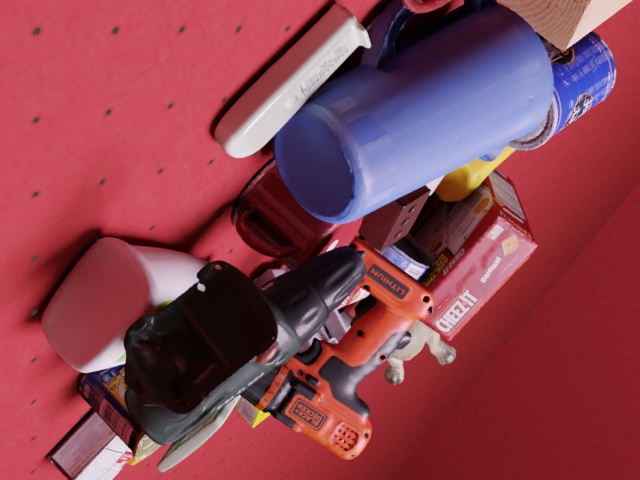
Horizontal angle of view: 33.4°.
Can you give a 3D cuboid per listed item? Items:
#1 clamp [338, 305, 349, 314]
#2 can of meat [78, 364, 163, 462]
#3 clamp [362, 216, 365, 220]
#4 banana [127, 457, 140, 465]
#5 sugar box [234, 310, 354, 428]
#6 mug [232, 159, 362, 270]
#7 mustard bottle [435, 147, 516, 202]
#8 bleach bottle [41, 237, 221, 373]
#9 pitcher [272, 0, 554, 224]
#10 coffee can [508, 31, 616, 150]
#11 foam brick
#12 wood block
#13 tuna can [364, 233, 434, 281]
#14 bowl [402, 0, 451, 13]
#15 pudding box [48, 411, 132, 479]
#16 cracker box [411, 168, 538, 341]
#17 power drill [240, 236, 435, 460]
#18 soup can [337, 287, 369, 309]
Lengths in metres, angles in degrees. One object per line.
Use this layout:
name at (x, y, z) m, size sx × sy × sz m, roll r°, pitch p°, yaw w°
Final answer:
clamp at (0.014, 0.070, 1.290) m, size 0.171 × 0.039 × 0.120 m, roll -45°, pitch 172°, yaw -28°
can of meat at (-0.152, 0.133, 0.953) m, size 0.101 × 0.084 × 0.057 m, roll -35°, pitch 159°, yaw -36°
clamp at (0.088, -0.105, 1.088) m, size 0.209 × 0.036 × 0.164 m, roll -41°, pitch 160°, yaw -20°
banana at (-0.138, 0.168, 1.105) m, size 0.198 × 0.037 × 0.069 m, roll -40°, pitch -171°, yaw 34°
sugar box at (-0.030, 0.160, 1.372) m, size 0.175 × 0.048 × 0.093 m, roll -31°, pitch 156°, yaw -40°
mug at (-0.024, -0.017, 0.936) m, size 0.117 × 0.081 × 0.093 m, roll -26°, pitch 153°, yaw -50°
mustard bottle at (0.220, -0.126, 1.314) m, size 0.191 × 0.058 × 0.096 m, roll -40°, pitch 177°, yaw -25°
bleach bottle at (-0.121, 0.049, 0.885) m, size 0.103 × 0.068 × 0.250 m, roll -50°, pitch 165°, yaw 14°
pitcher at (0.077, -0.118, 0.911) m, size 0.242 × 0.149 × 0.145 m, roll -30°, pitch 171°, yaw -35°
coffee can at (0.263, -0.177, 1.234) m, size 0.140 × 0.103 × 0.103 m, roll -34°, pitch 158°, yaw -38°
foam brick at (0.077, -0.036, 1.187) m, size 0.052 × 0.051 × 0.078 m, roll -32°, pitch 157°, yaw -40°
wood block at (0.283, -0.287, 1.064) m, size 0.205 × 0.091 × 0.090 m, roll -37°, pitch 160°, yaw -31°
tuna can at (0.093, 0.016, 1.282) m, size 0.034 × 0.086 × 0.086 m, roll -52°, pitch 162°, yaw 18°
bowl at (0.095, -0.245, 0.764) m, size 0.162 × 0.055 × 0.162 m, roll -42°, pitch 162°, yaw -17°
pudding box at (-0.199, 0.186, 1.040) m, size 0.113 × 0.039 × 0.090 m, roll -48°, pitch 162°, yaw -5°
cracker box at (0.183, 0.006, 1.337) m, size 0.164 × 0.072 × 0.213 m, roll -51°, pitch -166°, yaw 20°
power drill at (0.004, 0.090, 1.007) m, size 0.188 × 0.184 × 0.057 m, roll -55°, pitch -173°, yaw 6°
soup can at (0.016, 0.042, 1.186) m, size 0.069 × 0.068 × 0.102 m, roll -55°, pitch 162°, yaw 23°
